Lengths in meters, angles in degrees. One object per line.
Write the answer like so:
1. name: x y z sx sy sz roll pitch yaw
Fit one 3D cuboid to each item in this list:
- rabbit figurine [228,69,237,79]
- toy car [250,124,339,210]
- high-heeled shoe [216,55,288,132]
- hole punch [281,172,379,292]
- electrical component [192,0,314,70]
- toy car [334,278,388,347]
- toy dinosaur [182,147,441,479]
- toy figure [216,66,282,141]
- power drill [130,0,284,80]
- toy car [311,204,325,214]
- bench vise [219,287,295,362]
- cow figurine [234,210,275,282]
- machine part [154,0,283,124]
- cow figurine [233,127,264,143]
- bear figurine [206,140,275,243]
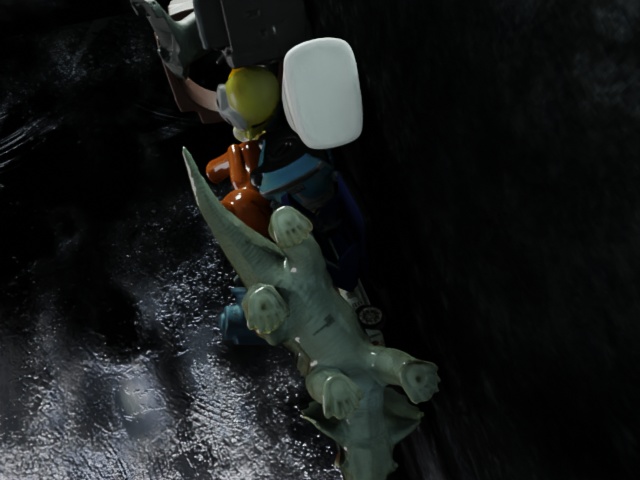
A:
1. rabbit figurine: -0.153 -0.349 1.045 0.162 0.122 0.173 -84 -9 -75
2. toy car: -0.029 -0.094 0.740 0.102 0.109 0.162 59 -167 -35
3. high-heeled shoe: -0.053 -0.255 0.861 0.248 0.145 0.086 47 -159 -24
4. hole punch: 0.013 -0.004 0.654 0.142 0.092 0.115 -117 10 -47
5. electrical component: -0.081 -0.268 0.642 0.058 0.134 0.114 -127 23 -67
6. toy car: 0.042 0.085 0.712 0.202 0.056 0.073 -112 10 -49
7. toy dinosaur: -0.011 0.090 0.563 0.405 0.131 0.192 57 162 7
8. toy figure: -0.094 -0.194 0.752 0.082 0.089 0.180 36 -172 -3
9. power drill: -0.134 -0.321 0.693 0.086 0.207 0.231 25 146 45
10. toy car: -0.002 -0.003 0.912 0.089 0.053 0.201 -118 16 -51
11. bench vise: -0.040 0.074 0.834 0.129 0.224 0.240 125 147 -79
12. cow figurine: -0.099 0.012 0.956 0.195 0.127 0.085 68 -174 32
13. machine part: -0.164 -0.315 0.922 0.087 0.201 0.200 -109 6 -49
14. cow figurine: -0.083 -0.149 0.957 0.167 0.068 0.098 45 168 -24
15. bear figurine: -0.111 -0.054 0.792 0.120 0.132 0.196 35 -136 -27
